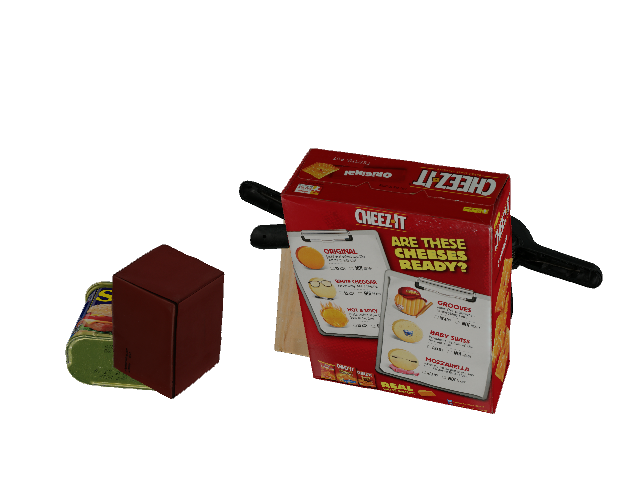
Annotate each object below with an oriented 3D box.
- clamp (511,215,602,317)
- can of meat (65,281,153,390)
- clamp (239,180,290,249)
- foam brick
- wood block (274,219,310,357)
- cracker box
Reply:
[{"bbox_3d":[0.201,0.013,1.083,0.120,0.039,0.171,-7,38,-18],"label":"clamp"},{"bbox_3d":[-0.161,0.082,0.918,0.102,0.057,0.084,4,29,2],"label":"can of meat"},{"bbox_3d":[0.008,-0.009,1.197,0.210,0.036,0.164,15,20,-7],"label":"clamp"},{"bbox_3d":[-0.100,0.052,0.695,0.053,0.078,0.051,24,36,25],"label":"foam brick"},{"bbox_3d":[-0.005,0.049,1.480,0.090,0.206,0.090,9,22,10],"label":"wood block"},{"bbox_3d":[0.068,0.035,0.860,0.164,0.214,0.072,9,45,19],"label":"cracker box"}]
